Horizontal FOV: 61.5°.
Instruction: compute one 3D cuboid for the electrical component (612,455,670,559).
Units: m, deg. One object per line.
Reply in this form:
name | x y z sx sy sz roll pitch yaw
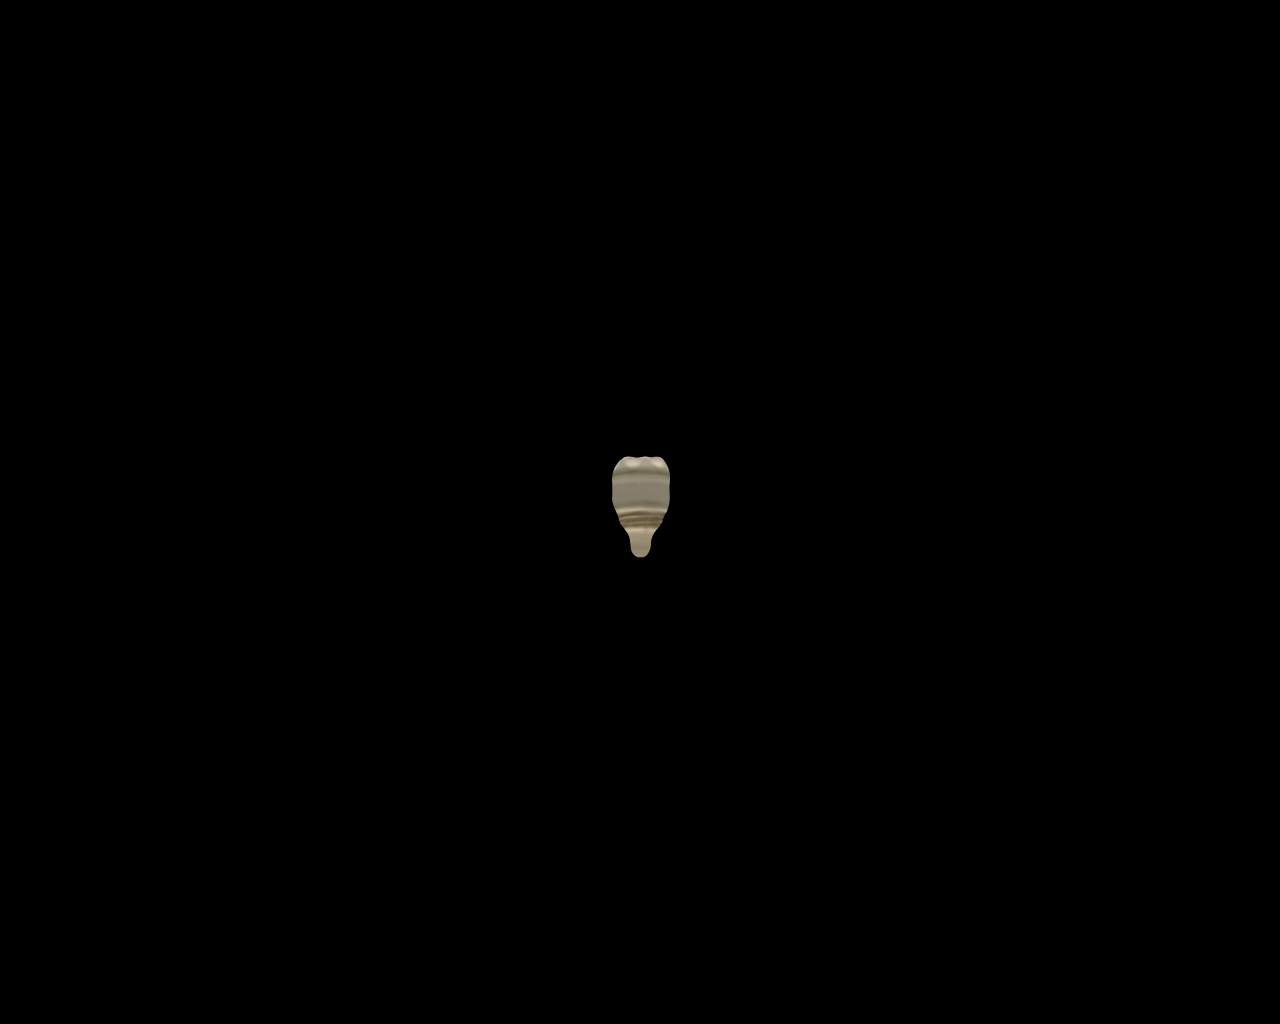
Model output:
electrical component | 0.001 -0.003 0.650 0.035 0.061 0.035 0 -7 0
